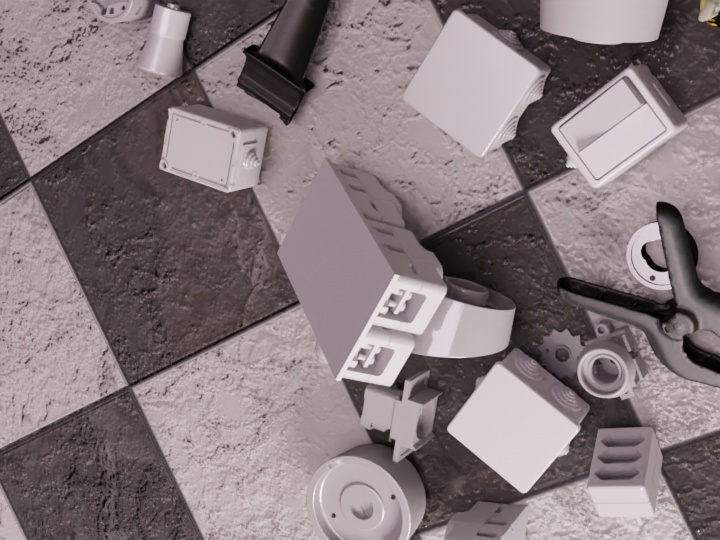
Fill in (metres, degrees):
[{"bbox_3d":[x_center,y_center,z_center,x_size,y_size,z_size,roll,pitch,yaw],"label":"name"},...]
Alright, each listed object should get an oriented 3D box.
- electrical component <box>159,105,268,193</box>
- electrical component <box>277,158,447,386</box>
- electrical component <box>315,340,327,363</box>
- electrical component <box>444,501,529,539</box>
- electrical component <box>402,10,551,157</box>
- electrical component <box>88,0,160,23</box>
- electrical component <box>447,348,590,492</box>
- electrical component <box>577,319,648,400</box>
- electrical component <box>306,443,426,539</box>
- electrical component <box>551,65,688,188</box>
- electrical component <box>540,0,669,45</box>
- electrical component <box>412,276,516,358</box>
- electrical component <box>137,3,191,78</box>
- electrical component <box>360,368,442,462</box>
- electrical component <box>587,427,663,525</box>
[{"bbox_3d":[-0.130,-0.114,1.015,0.096,0.061,0.061,20,109,22],"label":"electrical component"},{"bbox_3d":[0.000,0.000,0.922,0.105,0.060,0.186,-61,33,24],"label":"electrical component"},{"bbox_3d":[-0.017,0.057,1.006,0.045,0.045,0.055,18,110,23],"label":"electrical component"},{"bbox_3d":[0.110,0.246,0.958,0.056,0.089,0.050,1,102,27],"label":"electrical component"},{"bbox_3d":[0.098,-0.156,0.896,0.100,0.048,0.099,39,116,14],"label":"electrical component"},{"bbox_3d":[-0.226,-0.267,1.037,0.055,0.047,0.055,6,104,26],"label":"electrical component"},{"bbox_3d":[0.139,0.129,0.936,0.100,0.048,0.099,39,122,12],"label":"electrical component"},{"bbox_3d":[0.207,0.078,0.890,0.048,0.055,0.066,-23,90,29],"label":"electrical component"},{"bbox_3d":[0.011,0.217,1.018,0.108,0.060,0.108,6,104,26],"label":"electrical component"},{"bbox_3d":[0.199,-0.109,0.849,0.096,0.061,0.061,-38,83,28],"label":"electrical component"},{"bbox_3d":[0.185,-0.207,0.816,0.099,0.099,0.064,14,114,24],"label":"electrical component"},{"bbox_3d":[0.082,0.042,0.923,0.099,0.099,0.064,20,104,22],"label":"electrical component"},{"bbox_3d":[-0.186,-0.222,1.031,0.044,0.044,0.065,22,106,21],"label":"electrical component"},{"bbox_3d":[0.036,0.130,0.997,0.064,0.042,0.081,16,107,27],"label":"electrical component"},{"bbox_3d":[0.228,0.181,0.903,0.047,0.065,0.076,-7,127,28],"label":"electrical component"}]
